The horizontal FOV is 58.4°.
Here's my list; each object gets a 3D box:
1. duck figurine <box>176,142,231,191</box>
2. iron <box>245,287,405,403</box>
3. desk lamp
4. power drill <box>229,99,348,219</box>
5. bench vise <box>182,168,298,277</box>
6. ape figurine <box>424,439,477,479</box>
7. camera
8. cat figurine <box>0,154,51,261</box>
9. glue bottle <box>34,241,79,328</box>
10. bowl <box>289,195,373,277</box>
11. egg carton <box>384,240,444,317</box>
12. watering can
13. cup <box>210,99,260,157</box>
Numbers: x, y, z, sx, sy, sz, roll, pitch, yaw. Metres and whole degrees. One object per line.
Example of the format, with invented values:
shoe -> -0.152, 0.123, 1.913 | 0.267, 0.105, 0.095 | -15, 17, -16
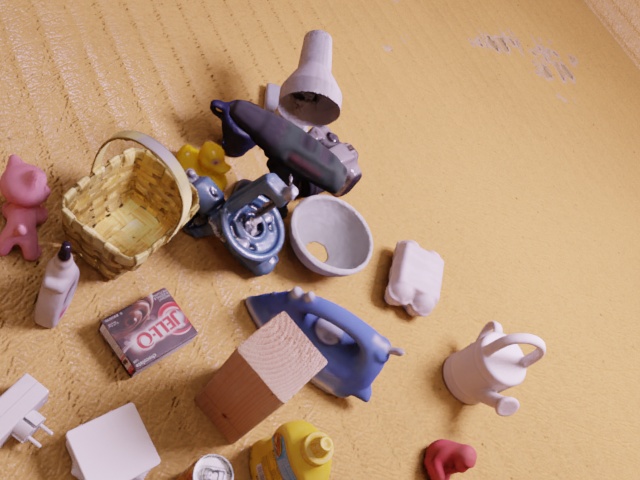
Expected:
duck figurine -> -0.203, -0.141, 1.021 | 0.104, 0.086, 0.078 | 39, 49, -1
iron -> 0.007, 0.142, 0.917 | 0.258, 0.141, 0.119 | 35, 49, -5
desk lamp -> -0.037, -0.294, 1.133 | 0.118, 0.213, 0.203 | 13, 54, -22
power drill -> -0.079, -0.124, 1.000 | 0.230, 0.208, 0.075 | 22, 51, -15
bench vise -> -0.133, -0.047, 0.910 | 0.208, 0.219, 0.121 | 25, 51, -13
ape figurine -> 0.216, 0.357, 0.926 | 0.078, 0.092, 0.076 | 9, 56, -24
camera -> -0.001, -0.152, 1.134 | 0.137, 0.100, 0.143 | -32, 78, -40
cat figurine -> -0.422, -0.052, 0.815 | 0.067, 0.117, 0.127 | 7, 57, -26
glue bottle -> -0.343, 0.050, 0.755 | 0.037, 0.173, 0.078 | 22, 51, -16
bowl -> 0.010, 0.004, 1.054 | 0.168, 0.074, 0.167 | 15, 53, -21
egg carton -> 0.182, 0.074, 1.110 | 0.107, 0.069, 0.150 | 26, 50, -12
watering can -> 0.314, 0.221, 1.005 | 0.101, 0.193, 0.172 | 2, 59, -29
cup -> -0.163, -0.208, 1.083 | 0.118, 0.094, 0.092 | 27, 50, -11
